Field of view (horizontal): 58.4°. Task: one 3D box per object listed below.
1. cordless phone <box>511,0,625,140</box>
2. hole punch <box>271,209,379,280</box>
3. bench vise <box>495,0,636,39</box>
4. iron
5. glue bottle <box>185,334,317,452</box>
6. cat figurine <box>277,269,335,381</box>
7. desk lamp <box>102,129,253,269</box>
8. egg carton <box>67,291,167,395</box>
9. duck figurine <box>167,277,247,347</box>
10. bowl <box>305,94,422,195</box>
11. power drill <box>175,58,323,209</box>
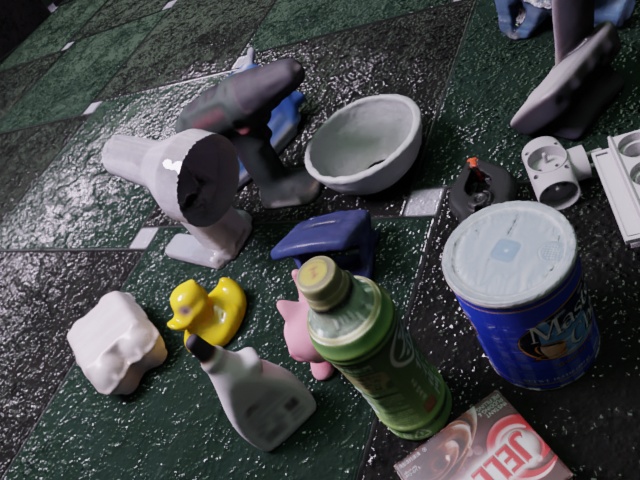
[{"bbox_3d":[0.269,-0.221,0.649,0.093,0.186,0.148,22,66,45],"label":"cordless phone"},{"bbox_3d":[0.006,0.002,0.686,0.108,0.091,0.101,-10,46,27],"label":"hole punch"},{"bbox_3d":[0.289,-0.367,0.749,0.206,0.220,0.121,-1,51,34],"label":"bench vise"},{"bbox_3d":[-0.147,-0.182,0.929,0.118,0.142,0.259,20,64,44],"label":"iron"},{"bbox_3d":[-0.072,0.138,0.546,0.078,0.174,0.037,-40,41,-6],"label":"glue bottle"},{"bbox_3d":[-0.006,0.084,0.596,0.067,0.118,0.127,-27,41,10],"label":"cat figurine"},{"bbox_3d":[-0.183,-0.058,0.779,0.202,0.214,0.118,7,56,38],"label":"desk lamp"},{"bbox_3d":[-0.272,0.135,0.764,0.107,0.070,0.149,-45,41,-12],"label":"egg carton"},{"bbox_3d":[-0.147,0.083,0.717,0.077,0.086,0.105,14,60,42],"label":"duck figurine"},{"bbox_3d":[0.068,-0.116,0.771,0.167,0.075,0.167,-19,43,19],"label":"bowl"},{"bbox_3d":[-0.079,-0.140,0.791,0.228,0.209,0.075,-6,49,30],"label":"power drill"}]
